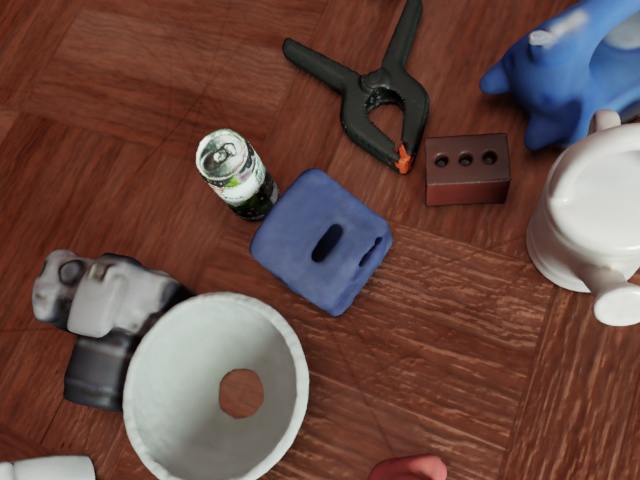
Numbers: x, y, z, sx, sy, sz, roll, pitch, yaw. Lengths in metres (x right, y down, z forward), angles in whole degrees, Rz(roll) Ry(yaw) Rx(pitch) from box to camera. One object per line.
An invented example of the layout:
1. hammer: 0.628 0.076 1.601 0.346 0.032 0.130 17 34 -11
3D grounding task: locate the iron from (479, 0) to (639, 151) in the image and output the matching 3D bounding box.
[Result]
1. iron: 0.281 -0.195 0.518 0.258 0.118 0.142 -30 -23 0

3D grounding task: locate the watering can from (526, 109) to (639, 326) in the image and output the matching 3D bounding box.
1. watering can: 0.225 -0.024 0.439 0.101 0.172 0.194 -19 -23 5

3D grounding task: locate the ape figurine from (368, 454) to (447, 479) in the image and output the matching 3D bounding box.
1. ape figurine: 0.070 0.202 0.445 0.076 0.078 0.092 34 -10 21

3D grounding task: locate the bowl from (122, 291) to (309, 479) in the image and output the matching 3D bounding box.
1. bowl: -0.083 0.136 0.513 0.167 0.167 0.075 0 -20 12

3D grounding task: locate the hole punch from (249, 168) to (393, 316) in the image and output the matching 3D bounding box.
1. hole punch: 0.005 0.002 0.534 0.101 0.109 0.091 32 -10 21

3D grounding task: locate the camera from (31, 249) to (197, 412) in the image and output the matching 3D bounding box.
1. camera: -0.211 0.085 0.545 0.143 0.137 0.101 8 -18 15

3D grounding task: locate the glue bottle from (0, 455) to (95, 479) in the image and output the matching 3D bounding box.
1. glue bottle: -0.266 0.207 0.472 0.078 0.037 0.173 -31 -23 0
